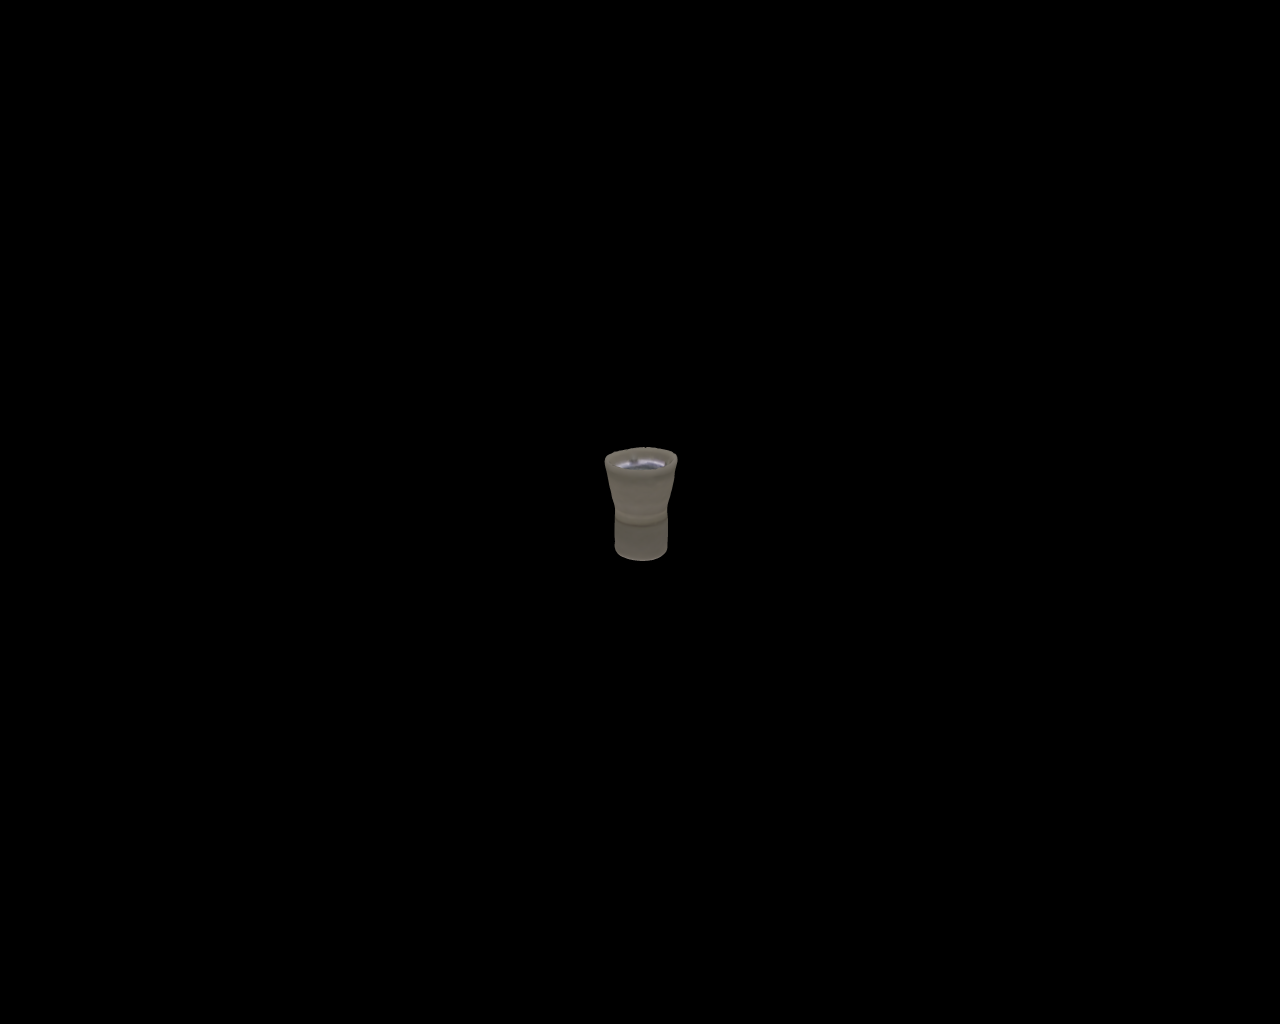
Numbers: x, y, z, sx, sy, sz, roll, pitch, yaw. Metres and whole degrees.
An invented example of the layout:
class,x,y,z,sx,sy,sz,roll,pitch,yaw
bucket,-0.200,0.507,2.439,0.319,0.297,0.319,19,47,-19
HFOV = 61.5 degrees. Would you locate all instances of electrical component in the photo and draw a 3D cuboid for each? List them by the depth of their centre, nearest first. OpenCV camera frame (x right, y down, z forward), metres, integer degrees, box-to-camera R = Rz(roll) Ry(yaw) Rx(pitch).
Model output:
class,x,y,z,sx,sy,sz,roll,pitch,yaw
electrical component,0.001,-0.003,0.650,0.044,0.065,0.044,0,22,0
